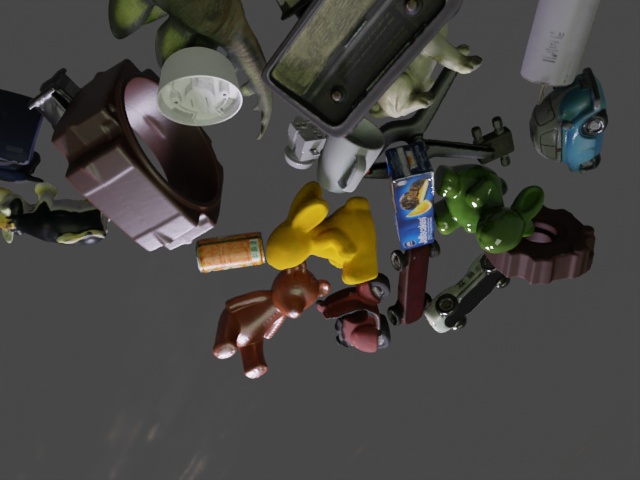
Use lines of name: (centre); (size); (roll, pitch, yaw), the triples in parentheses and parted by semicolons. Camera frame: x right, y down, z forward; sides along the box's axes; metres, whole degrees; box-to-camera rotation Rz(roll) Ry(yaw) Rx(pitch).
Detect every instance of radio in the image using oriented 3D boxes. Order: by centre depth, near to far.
radio: (0.050, -0.238, 0.628); (0.131, 0.073, 0.229); (41, 122, -6)

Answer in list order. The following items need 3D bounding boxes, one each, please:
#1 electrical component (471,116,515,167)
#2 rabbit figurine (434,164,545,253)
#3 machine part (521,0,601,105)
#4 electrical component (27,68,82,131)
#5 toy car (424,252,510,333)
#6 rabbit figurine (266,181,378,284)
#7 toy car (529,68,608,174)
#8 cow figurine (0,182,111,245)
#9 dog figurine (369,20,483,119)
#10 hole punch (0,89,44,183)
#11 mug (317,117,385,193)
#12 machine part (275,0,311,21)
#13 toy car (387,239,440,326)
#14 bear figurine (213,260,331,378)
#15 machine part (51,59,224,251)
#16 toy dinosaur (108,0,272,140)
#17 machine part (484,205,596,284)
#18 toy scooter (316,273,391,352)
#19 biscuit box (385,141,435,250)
electrical component: (0.278, -0.151, 0.866); (0.063, 0.021, 0.093); (-25, 129, 6)
rabbit figurine: (0.272, -0.036, 0.857); (0.159, 0.170, 0.121); (-3, 127, -11)
machine part: (0.332, -0.302, 0.731); (0.079, 0.079, 0.242); (-4, 127, -11)
electrical component: (-0.307, -0.152, 0.690); (0.048, 0.075, 0.119); (-33, 123, 12)
toy car: (0.285, 0.094, 1.014); (0.202, 0.056, 0.073); (-43, 132, -2)
rabbit figurine: (-0.002, -0.003, 0.849); (0.173, 0.122, 0.162); (-9, 123, -6)
toy car: (0.379, -0.177, 0.832); (0.103, 0.109, 0.161); (-3, 143, 17)
cow figurine: (-0.384, -0.029, 0.750); (0.167, 0.098, 0.068); (1, 132, -14)
dog figurine: (0.093, -0.271, 0.696); (0.172, 0.121, 0.190); (-39, 112, 10)
hole punch: (-0.406, -0.131, 0.662); (0.142, 0.116, 0.092); (14, 114, -23)
mug: (0.040, -0.113, 0.790); (0.081, 0.110, 0.107); (5, 139, -24)
machine part: (0.000, -0.284, 0.690); (0.084, 0.039, 0.138); (-39, 123, 6)
toy car: (0.168, 0.074, 0.989); (0.089, 0.053, 0.201); (-19, 129, -18)
bear figurine: (-0.078, 0.129, 0.926); (0.196, 0.132, 0.120); (-29, 130, 16)
machine part: (-0.209, -0.104, 0.665); (0.087, 0.201, 0.200); (-25, 128, 18)
toy dinosaur: (-0.151, -0.300, 0.605); (0.199, 0.105, 0.470); (-27, 133, 17)
machine part: (0.368, 0.002, 0.913); (0.179, 0.179, 0.055); (-11, 125, -5)
toy scooter: (0.062, 0.142, 1.002); (0.135, 0.075, 0.183); (-9, 125, -6)
biscuit box: (0.143, -0.061, 0.837); (0.059, 0.063, 0.202); (-14, 147, 5)
